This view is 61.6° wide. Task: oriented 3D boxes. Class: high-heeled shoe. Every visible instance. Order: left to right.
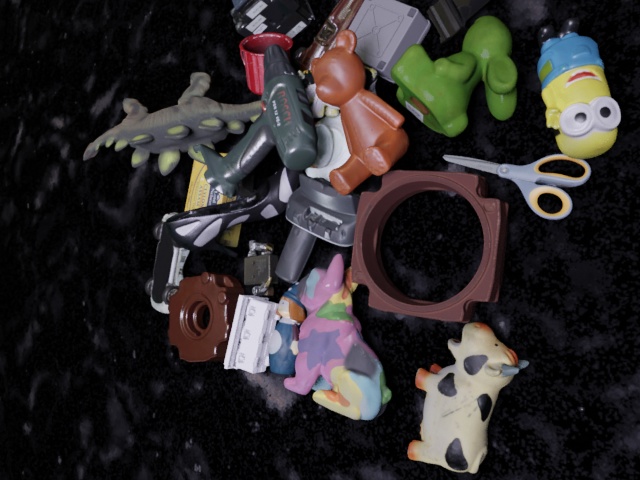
[{"bbox_3d":[-0.145,-0.074,0.924,0.248,0.145,0.086,-52,29,6],"label":"high-heeled shoe"}]

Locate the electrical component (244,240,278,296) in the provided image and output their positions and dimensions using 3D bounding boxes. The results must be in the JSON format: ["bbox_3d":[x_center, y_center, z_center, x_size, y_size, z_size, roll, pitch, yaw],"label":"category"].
[{"bbox_3d":[-0.105,0.049,0.953,0.078,0.045,0.102,-1,81,32],"label":"electrical component"}]

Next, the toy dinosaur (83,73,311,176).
[{"bbox_3d":[-0.238,-0.217,1.012,0.472,0.104,0.199,-17,45,7],"label":"toy dinosaur"}]

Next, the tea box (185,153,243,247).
[{"bbox_3d":[-0.198,-0.076,1.023,0.098,0.068,0.169,6,84,35],"label":"tea box"}]

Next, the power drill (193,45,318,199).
[{"bbox_3d":[-0.103,-0.179,0.864,0.207,0.086,0.232,-33,60,15],"label":"power drill"}]

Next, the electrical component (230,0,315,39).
[{"bbox_3d":[-0.092,-0.410,0.969,0.115,0.134,0.058,-32,64,24],"label":"electrical component"}]

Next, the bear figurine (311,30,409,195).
[{"bbox_3d":[0.042,-0.186,0.774,0.120,0.132,0.195,-22,107,49],"label":"bear figurine"}]

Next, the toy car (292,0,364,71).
[{"bbox_3d":[0.026,-0.363,0.932,0.089,0.053,0.202,45,108,34],"label":"toy car"}]

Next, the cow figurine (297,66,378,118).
[{"bbox_3d":[0.014,-0.247,0.879,0.168,0.068,0.098,20,120,25],"label":"cow figurine"}]

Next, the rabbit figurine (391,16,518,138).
[{"bbox_3d":[0.207,-0.239,0.753,0.170,0.121,0.159,-44,63,3],"label":"rabbit figurine"}]

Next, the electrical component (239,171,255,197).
[{"bbox_3d":[-0.139,-0.115,0.979,0.021,0.094,0.063,-11,61,23],"label":"electrical component"}]

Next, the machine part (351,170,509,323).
[{"bbox_3d":[0.150,0.006,0.747,0.201,0.087,0.201,6,90,27],"label":"machine part"}]

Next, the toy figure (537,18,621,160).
[{"bbox_3d":[0.326,-0.190,0.682,0.082,0.089,0.180,-23,61,33],"label":"toy figure"}]

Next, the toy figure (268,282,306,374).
[{"bbox_3d":[-0.049,0.143,0.892,0.064,0.057,0.154,6,84,29],"label":"toy figure"}]

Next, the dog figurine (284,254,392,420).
[{"bbox_3d":[0.036,0.136,0.808,0.192,0.108,0.219,13,87,36],"label":"dog figurine"}]

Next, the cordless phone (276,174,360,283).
[{"bbox_3d":[-0.001,-0.002,0.867,0.147,0.088,0.184,27,99,32],"label":"cordless phone"}]

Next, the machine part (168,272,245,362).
[{"bbox_3d":[-0.214,0.145,1.004,0.180,0.056,0.179,-6,79,34],"label":"machine part"}]

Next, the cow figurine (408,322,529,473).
[{"bbox_3d":[0.193,0.204,0.701,0.127,0.085,0.194,8,90,33],"label":"cow figurine"}]

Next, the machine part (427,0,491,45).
[{"bbox_3d":[0.229,-0.360,0.802,0.139,0.039,0.084,-29,62,29],"label":"machine part"}]

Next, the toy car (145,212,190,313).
[{"bbox_3d":[-0.299,0.045,1.072,0.074,0.056,0.201,15,97,37],"label":"toy car"}]
